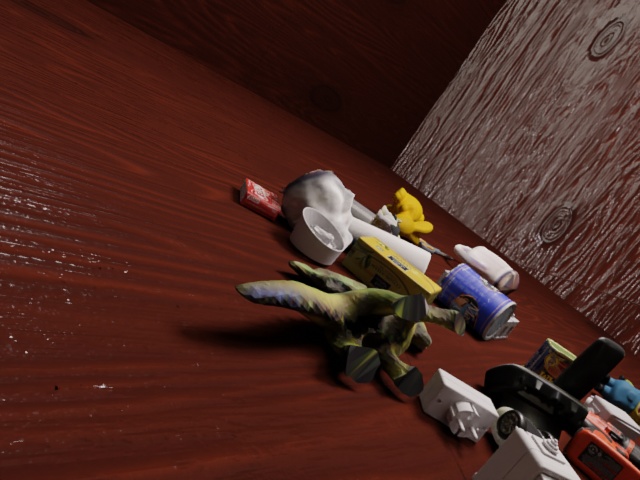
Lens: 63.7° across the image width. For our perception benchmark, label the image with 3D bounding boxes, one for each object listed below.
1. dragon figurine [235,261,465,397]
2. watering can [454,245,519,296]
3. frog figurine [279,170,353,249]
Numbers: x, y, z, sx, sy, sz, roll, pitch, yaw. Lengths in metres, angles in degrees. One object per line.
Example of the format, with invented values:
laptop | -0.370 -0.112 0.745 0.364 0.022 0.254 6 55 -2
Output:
dragon figurine | 0.031 0.088 0.695 0.406 0.122 0.244 27 -1 -31
watering can | 0.574 0.096 1.739 0.228 0.103 0.346 44 18 33
frog figurine | 0.003 -0.050 0.995 0.160 0.138 0.121 66 -20 7
